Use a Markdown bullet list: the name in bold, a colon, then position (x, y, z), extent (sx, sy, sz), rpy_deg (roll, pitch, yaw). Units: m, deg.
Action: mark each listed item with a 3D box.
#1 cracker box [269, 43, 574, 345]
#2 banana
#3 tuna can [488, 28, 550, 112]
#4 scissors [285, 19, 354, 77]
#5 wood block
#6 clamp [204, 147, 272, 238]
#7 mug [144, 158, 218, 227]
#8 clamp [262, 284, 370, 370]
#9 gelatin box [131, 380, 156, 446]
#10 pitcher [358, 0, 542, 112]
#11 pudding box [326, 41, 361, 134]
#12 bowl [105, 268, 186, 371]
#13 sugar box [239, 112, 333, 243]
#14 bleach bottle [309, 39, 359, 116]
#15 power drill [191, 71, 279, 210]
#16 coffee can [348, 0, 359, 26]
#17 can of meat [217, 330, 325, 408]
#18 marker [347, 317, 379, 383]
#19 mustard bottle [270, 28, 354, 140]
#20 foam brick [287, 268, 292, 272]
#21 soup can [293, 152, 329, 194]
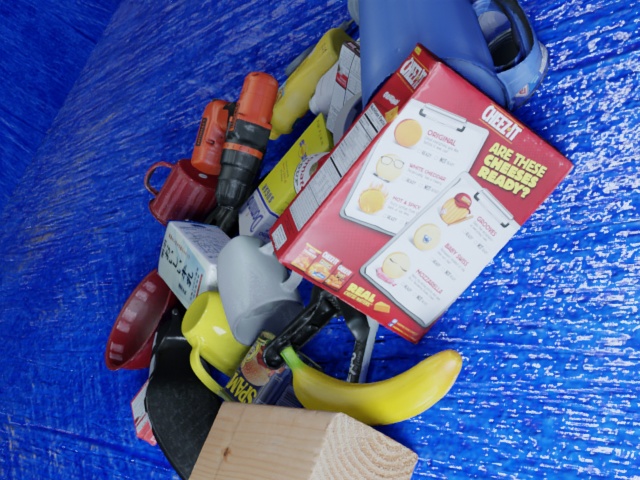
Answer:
- **cracker box**: position (0.084, -0.036, 0.923), extent (0.214, 0.164, 0.072), rpy_deg (-51, 27, 14)
- **banana**: position (0.042, 0.129, 0.920), extent (0.198, 0.069, 0.037), rpy_deg (-5, 20, 40)
- **tuna can**: position (0.184, -0.165, 1.048), extent (0.086, 0.033, 0.086), rpy_deg (-43, 28, 29)
- **scissors**: position (0.020, -0.286, 1.484), extent (0.202, 0.016, 0.096), rpy_deg (-39, 1, 36)
- **wood block**: position (-0.021, 0.201, 0.925), extent (0.206, 0.090, 0.090), rpy_deg (-9, 54, 59)
- **clamp**: position (-0.124, -0.041, 1.471), extent (0.210, 0.036, 0.164), rpy_deg (-51, 21, 15)
- **mug**: position (-0.198, -0.070, 1.537), extent (0.082, 0.117, 0.093), rpy_deg (-57, 0, 23)
- **clamp**: position (0.009, 0.063, 1.044), extent (0.120, 0.039, 0.171), rpy_deg (-19, 21, 24)
- **gelatin box**: position (-0.200, 0.203, 1.331), extent (0.073, 0.030, 0.089), rpy_deg (-53, 25, 8)
- **pitcher**: position (0.108, -0.190, 1.029), extent (0.243, 0.149, 0.145), rpy_deg (-93, 18, -45)
- **pudding box**: position (0.048, -0.161, 1.223), extent (0.090, 0.039, 0.113), rpy_deg (-130, 43, -52)
- **bowl**: position (-0.225, 0.116, 1.450), extent (0.162, 0.055, 0.162), rpy_deg (-43, 28, 29)
- **sugar box**: position (-0.034, -0.066, 1.323), extent (0.176, 0.048, 0.093), rpy_deg (-46, 26, 21)
- **bleach bottle**: position (0.070, -0.223, 1.300), extent (0.251, 0.068, 0.102), rpy_deg (-31, 34, 48)
- **power drill**: position (-0.120, -0.129, 1.441), extent (0.188, 0.057, 0.184), rpy_deg (4, 76, 67)
- **coffee can**: position (0.096, -0.336, 1.335), extent (0.103, 0.102, 0.140), rpy_deg (-32, 34, 43)
- **can of meat**: position (-0.048, 0.145, 1.084), extent (0.084, 0.057, 0.102), rpy_deg (-56, 25, -4)
- **marker**: position (0.036, 0.123, 0.996), extent (0.020, 0.020, 0.121), rpy_deg (-29, 36, 46)
- **mustard bottle**: position (-0.028, -0.200, 1.454), extent (0.192, 0.058, 0.096), rpy_deg (-43, 14, 28)
- **foam brick**: position (-0.008, 0.001, 1.186), extent (0.078, 0.051, 0.053), rpy_deg (-62, 26, -10)
- **soup can**: position (0.020, -0.066, 1.195), extent (0.068, 0.068, 0.102), rpy_deg (-62, 23, -10)
